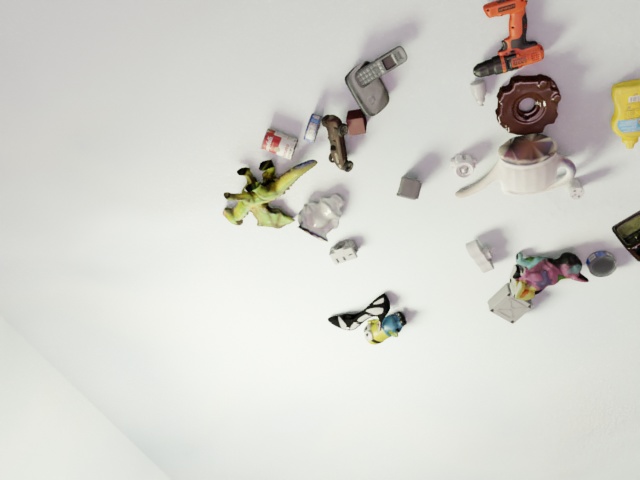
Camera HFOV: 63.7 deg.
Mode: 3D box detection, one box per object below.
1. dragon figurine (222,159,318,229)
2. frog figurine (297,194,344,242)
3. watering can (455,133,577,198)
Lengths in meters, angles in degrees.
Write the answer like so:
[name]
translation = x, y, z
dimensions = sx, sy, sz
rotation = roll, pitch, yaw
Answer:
[dragon figurine]
translation = -0.162, -0.134, 1.722
dimensions = 0.409, 0.125, 0.238
rotation = -10, 138, 19
[frog figurine]
translation = 0.005, -0.087, 1.719
dimensions = 0.137, 0.122, 0.160
rotation = 28, 87, 2
[watering can]
translation = 0.565, -0.200, 1.513
dimensions = 0.347, 0.106, 0.220
rotation = -6, 143, 18
